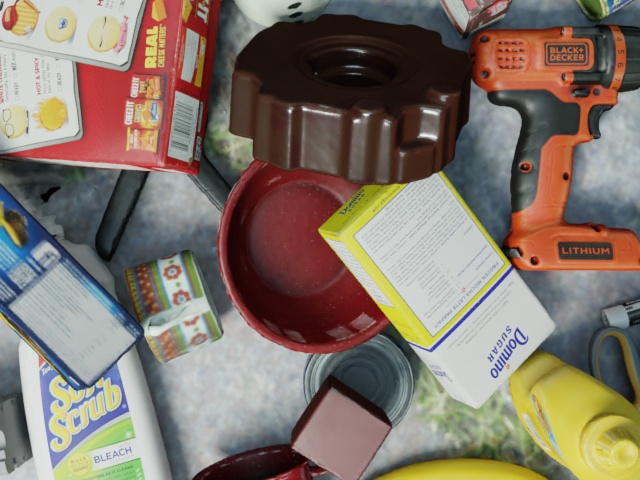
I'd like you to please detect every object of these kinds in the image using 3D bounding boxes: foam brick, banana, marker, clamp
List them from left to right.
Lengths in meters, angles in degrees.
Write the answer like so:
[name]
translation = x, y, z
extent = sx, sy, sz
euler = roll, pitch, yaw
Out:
[clamp]
translation = -0.130, -0.066, 0.814
extent = 0.120, 0.039, 0.171
euler = -18, 84, -15
[foam brick]
translation = 0.015, 0.135, 0.760
extent = 0.053, 0.078, 0.051
euler = 34, 89, 1
[banana]
translation = 0.112, 0.200, 0.814
extent = 0.198, 0.037, 0.069
euler = 8, 88, 0
[marker]
translation = 0.278, 0.045, 0.823
extent = 0.121, 0.020, 0.020
euler = -17, 90, 0

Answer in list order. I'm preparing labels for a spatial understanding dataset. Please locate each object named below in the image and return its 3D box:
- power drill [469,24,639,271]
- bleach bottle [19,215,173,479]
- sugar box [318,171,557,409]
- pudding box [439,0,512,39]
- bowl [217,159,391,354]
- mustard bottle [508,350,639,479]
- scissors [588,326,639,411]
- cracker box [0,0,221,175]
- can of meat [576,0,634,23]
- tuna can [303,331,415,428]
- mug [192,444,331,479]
[power drill]
translation = 0.205, -0.070, 0.807
extent = 0.184, 0.057, 0.187
euler = -1, 88, -4
[bleach bottle]
translation = -0.185, 0.107, 0.805
extent = 0.102, 0.068, 0.251
euler = -17, 88, -6
[sugar box]
translation = 0.088, 0.029, 0.778
extent = 0.093, 0.048, 0.176
euler = -43, 112, -13
[pudding box]
translation = 0.101, -0.199, 0.779
extent = 0.039, 0.113, 0.090
euler = -28, 89, 4
[bowl]
translation = -0.005, 0.001, 0.793
extent = 0.161, 0.055, 0.162
euler = -2, 95, -21
[mustard bottle]
translation = 0.183, 0.130, 0.737
extent = 0.058, 0.191, 0.096
euler = -32, 90, 0
[scissors]
translation = 0.272, 0.147, 0.820
extent = 0.096, 0.016, 0.202
euler = -30, 99, -7
[cracker box]
translation = -0.183, -0.136, 0.774
extent = 0.214, 0.072, 0.164
euler = 5, 88, 20
[can of meat]
translation = 0.222, -0.228, 0.808
extent = 0.084, 0.057, 0.102
euler = -31, 90, 2
[tuna can]
translation = 0.029, 0.109, 0.817
extent = 0.086, 0.034, 0.086
euler = 0, 90, 0
[mug]
translation = -0.030, 0.203, 0.791
extent = 0.117, 0.093, 0.081
euler = -14, 94, -4
